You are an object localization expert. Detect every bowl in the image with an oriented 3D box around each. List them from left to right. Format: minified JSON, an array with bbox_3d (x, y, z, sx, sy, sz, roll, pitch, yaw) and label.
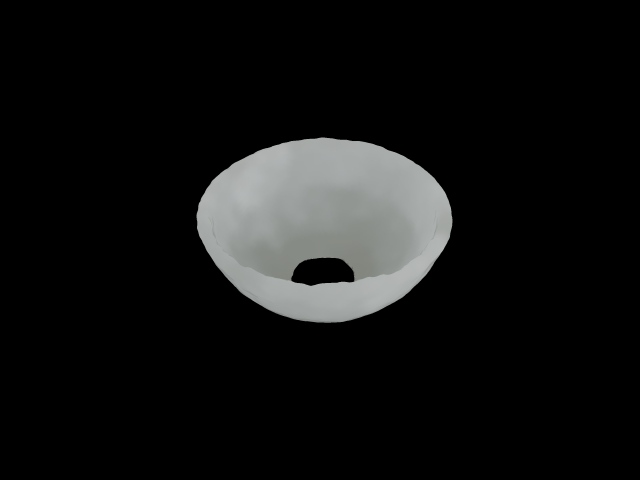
[{"bbox_3d":[0.004,0.001,0.400,0.167,0.075,0.167,0,41,0],"label":"bowl"}]
